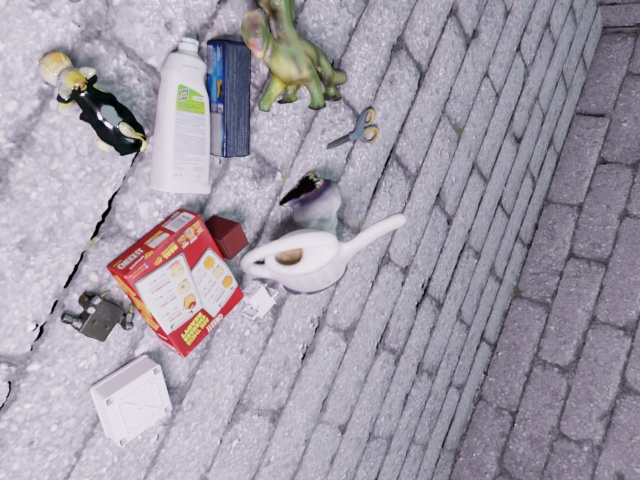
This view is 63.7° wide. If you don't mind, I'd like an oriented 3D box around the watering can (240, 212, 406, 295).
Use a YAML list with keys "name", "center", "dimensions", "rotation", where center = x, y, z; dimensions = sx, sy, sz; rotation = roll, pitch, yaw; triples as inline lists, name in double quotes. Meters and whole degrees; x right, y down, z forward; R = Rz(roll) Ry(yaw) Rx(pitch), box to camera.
- name: "watering can"
  center: [0.013, 0.031, 1.070]
  dimensions: [0.221, 0.347, 0.106]
  rotation: [64, 14, -66]

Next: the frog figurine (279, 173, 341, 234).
- name: "frog figurine"
  center: [0.003, -0.058, 1.145]
  dimensions: [0.157, 0.122, 0.140]
  rotation: [56, 39, -30]

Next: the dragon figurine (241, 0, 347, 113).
- name: "dragon figurine"
  center: [-0.038, -0.380, 0.988]
  dimensions: [0.418, 0.122, 0.238]
  rotation: [-52, 138, -56]
